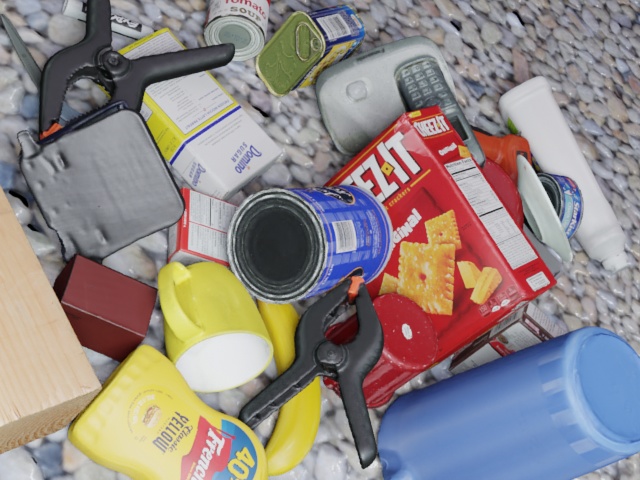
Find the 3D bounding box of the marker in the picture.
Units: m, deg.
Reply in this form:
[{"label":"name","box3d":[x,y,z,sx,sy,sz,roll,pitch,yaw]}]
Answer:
[{"label":"marker","box3d":[-0.202,-0.218,1.088,0.121,0.020,0.020,16,52,-27]}]

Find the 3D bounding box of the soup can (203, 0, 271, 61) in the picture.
[{"label":"soup can","box3d":[-0.088,-0.254,1.163,0.068,0.069,0.102,22,50,-23]}]

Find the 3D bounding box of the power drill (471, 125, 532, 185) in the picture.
[{"label":"power drill","box3d":[0.160,-0.088,1.237,0.187,0.057,0.184,21,55,-25]}]

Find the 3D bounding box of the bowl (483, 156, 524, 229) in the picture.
[{"label":"bowl","box3d":[0.157,-0.038,1.132,0.162,0.055,0.162,8,65,-18]}]

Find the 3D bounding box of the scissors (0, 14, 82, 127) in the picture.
[{"label":"scissors","box3d":[-0.234,-0.129,1.002,0.096,0.016,0.202,-3,64,-35]}]

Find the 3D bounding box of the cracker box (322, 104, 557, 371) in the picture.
[{"label":"cracker box","box3d":[0.103,0.002,1.053,0.071,0.164,0.214,-19,73,-50]}]

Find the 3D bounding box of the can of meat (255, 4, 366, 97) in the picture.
[{"label":"can of meat","box3d":[-0.008,-0.209,1.168,0.083,0.102,0.057,-25,78,-46]}]

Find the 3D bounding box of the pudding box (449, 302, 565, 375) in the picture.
[{"label":"pudding box","box3d":[0.200,0.124,1.078,0.090,0.114,0.039,40,41,-7]}]

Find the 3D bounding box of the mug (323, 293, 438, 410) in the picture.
[{"label":"mug","box3d":[0.049,0.106,1.001,0.117,0.082,0.093,-23,75,-44]}]

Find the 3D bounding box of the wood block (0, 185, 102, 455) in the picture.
[{"label":"wood block","box3d":[-0.260,0.052,0.805,0.090,0.090,0.206,-17,72,-42]}]

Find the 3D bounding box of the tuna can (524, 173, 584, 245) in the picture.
[{"label":"tuna can","box3d":[0.269,-0.036,1.260,0.033,0.086,0.086,8,56,-31]}]

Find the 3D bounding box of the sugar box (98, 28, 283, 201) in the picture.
[{"label":"sugar box","box3d":[-0.129,-0.122,1.054,0.176,0.048,0.093,49,48,1]}]

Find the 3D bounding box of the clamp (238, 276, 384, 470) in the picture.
[{"label":"clamp","box3d":[-0.001,0.109,0.929,0.120,0.039,0.171,10,58,1]}]

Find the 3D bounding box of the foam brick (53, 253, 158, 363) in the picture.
[{"label":"foam brick","box3d":[-0.182,0.057,0.885,0.078,0.053,0.051,27,48,-20]}]

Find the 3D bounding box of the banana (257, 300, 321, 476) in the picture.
[{"label":"banana","box3d":[-0.030,0.130,0.957,0.069,0.037,0.197,22,49,-23]}]

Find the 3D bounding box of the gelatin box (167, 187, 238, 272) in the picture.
[{"label":"gelatin box","box3d":[-0.098,-0.001,1.005,0.089,0.030,0.073,19,50,-28]}]

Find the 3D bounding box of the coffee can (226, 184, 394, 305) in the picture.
[{"label":"coffee can","box3d":[-0.007,0.001,0.990,0.103,0.103,0.140,59,26,12]}]

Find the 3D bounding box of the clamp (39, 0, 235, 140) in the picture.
[{"label":"clamp","box3d":[-0.183,-0.157,0.991,0.164,0.036,0.209,29,62,-7]}]

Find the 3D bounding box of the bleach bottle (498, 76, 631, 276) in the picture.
[{"label":"bleach bottle","box3d":[0.308,-0.073,1.313,0.251,0.068,0.102,64,7,15]}]

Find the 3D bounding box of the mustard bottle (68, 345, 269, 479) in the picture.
[{"label":"mustard bottle","box3d":[-0.100,0.178,0.854,0.191,0.058,0.096,41,61,-7]}]

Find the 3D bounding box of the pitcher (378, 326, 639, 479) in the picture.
[{"label":"pitcher","box3d":[0.177,0.160,0.942,0.144,0.243,0.149,29,53,-21]}]
